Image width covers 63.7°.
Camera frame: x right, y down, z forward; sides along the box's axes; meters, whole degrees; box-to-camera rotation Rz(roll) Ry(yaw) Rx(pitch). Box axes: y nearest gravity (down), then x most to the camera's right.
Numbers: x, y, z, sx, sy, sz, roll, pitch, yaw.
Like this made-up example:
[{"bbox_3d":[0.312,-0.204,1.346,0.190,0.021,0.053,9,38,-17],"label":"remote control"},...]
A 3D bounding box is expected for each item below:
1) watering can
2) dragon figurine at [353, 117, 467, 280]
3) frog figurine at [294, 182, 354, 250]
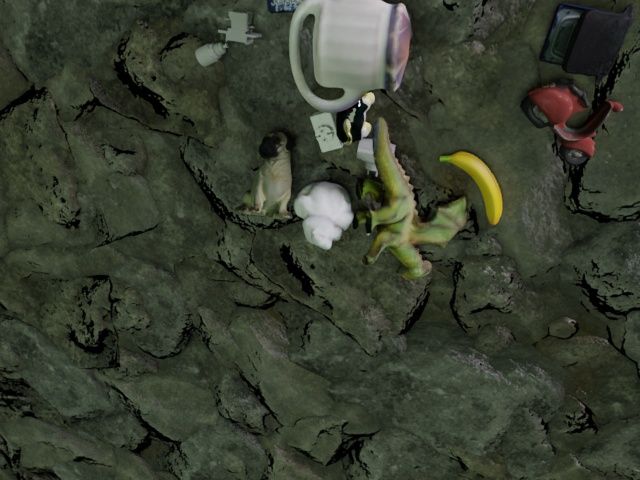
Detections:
[{"bbox_3d":[0.053,-0.397,0.931,0.224,0.106,0.340,7,119,9],"label":"watering can"},{"bbox_3d":[0.204,-0.067,1.128,0.243,0.125,0.401,0,123,-11],"label":"dragon figurine"},{"bbox_3d":[0.003,-0.058,1.145,0.137,0.162,0.120,27,119,0],"label":"frog figurine"}]
